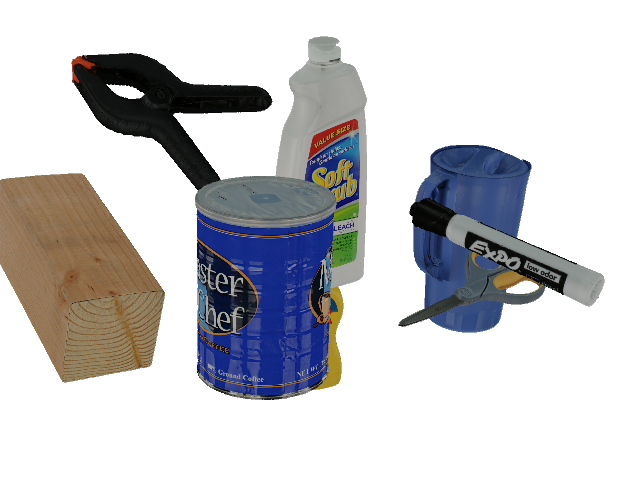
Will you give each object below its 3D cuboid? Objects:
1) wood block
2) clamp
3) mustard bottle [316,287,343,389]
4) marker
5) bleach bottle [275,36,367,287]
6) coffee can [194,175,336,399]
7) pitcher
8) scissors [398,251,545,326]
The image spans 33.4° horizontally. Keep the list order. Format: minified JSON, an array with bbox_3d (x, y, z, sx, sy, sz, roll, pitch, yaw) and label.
[{"bbox_3d":[-0.234,0.028,1.013,0.090,0.091,0.206,-7,37,-33],"label":"wood block"},{"bbox_3d":[-0.128,-0.120,0.918,0.171,0.120,0.039,33,-38,4],"label":"clamp"},{"bbox_3d":[-0.019,0.097,1.374,0.096,0.192,0.058,-1,20,-7],"label":"mustard bottle"},{"bbox_3d":[0.102,0.004,0.604,0.121,0.020,0.020,27,14,31],"label":"marker"},{"bbox_3d":[-0.004,-0.075,1.057,0.102,0.251,0.068,-10,28,-19],"label":"bleach bottle"},{"bbox_3d":[-0.042,0.033,0.797,0.103,0.140,0.103,2,20,-1],"label":"coffee can"},{"bbox_3d":[0.197,0.001,1.452,0.149,0.243,0.145,5,23,3],"label":"pitcher"},{"bbox_3d":[0.143,0.044,1.098,0.201,0.016,0.096,-6,40,-29],"label":"scissors"}]
